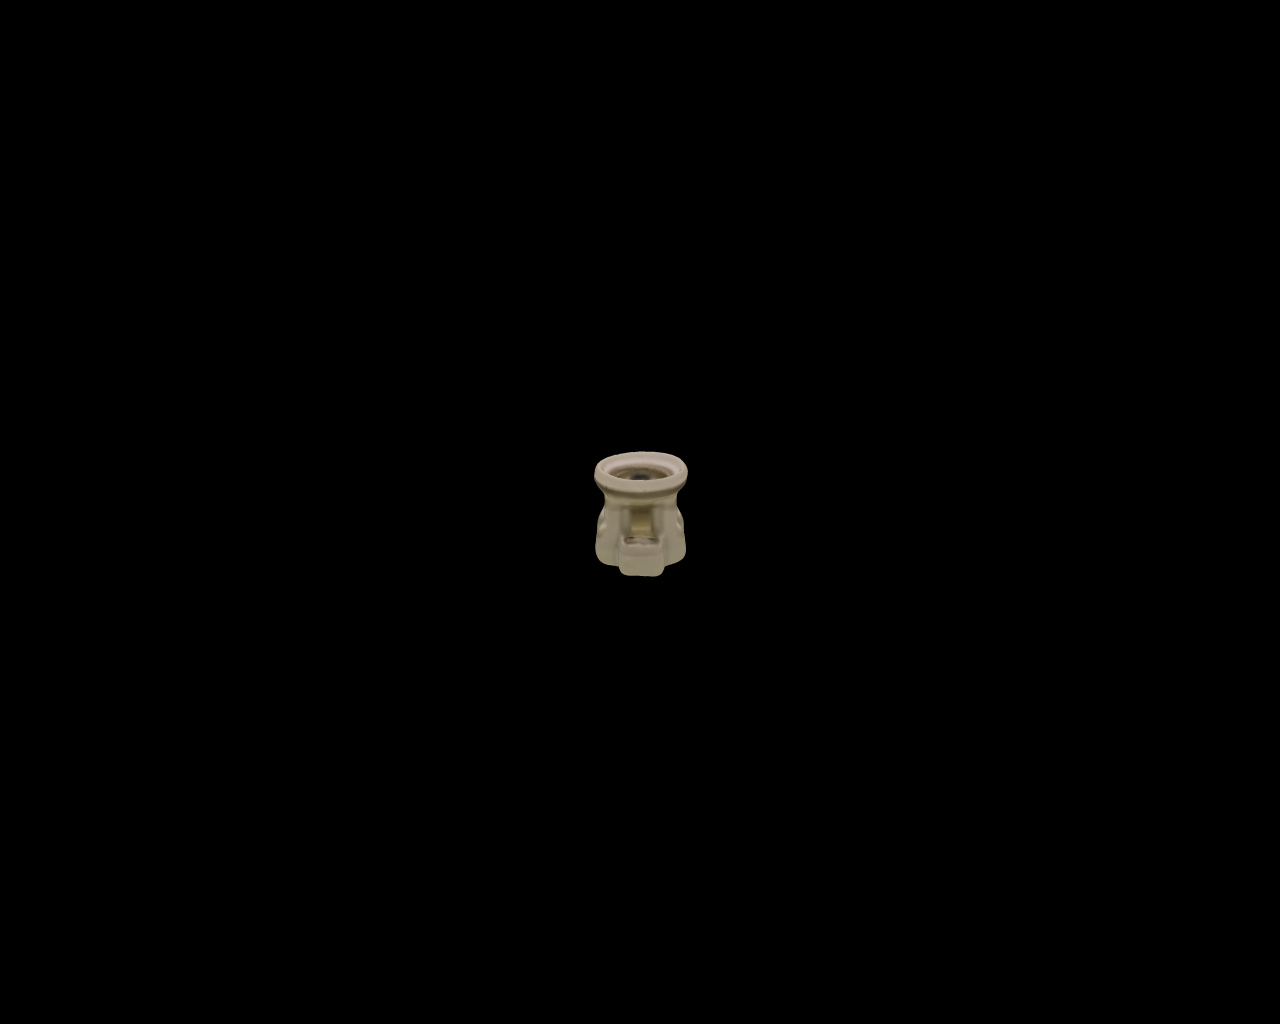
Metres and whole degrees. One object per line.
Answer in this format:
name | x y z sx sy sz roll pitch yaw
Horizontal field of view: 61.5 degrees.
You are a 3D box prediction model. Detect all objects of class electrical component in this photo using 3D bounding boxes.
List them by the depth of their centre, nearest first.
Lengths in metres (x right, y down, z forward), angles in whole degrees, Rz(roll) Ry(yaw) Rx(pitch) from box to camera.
electrical component | 0.001 -0.003 0.650 0.058 0.056 0.078 0 21 0
